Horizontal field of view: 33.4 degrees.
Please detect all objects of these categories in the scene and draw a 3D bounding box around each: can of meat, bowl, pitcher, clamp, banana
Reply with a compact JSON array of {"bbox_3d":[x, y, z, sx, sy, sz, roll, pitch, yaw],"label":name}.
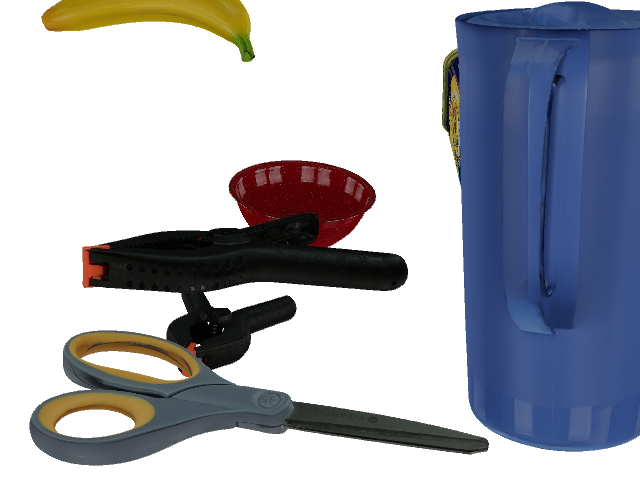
[{"bbox_3d":[0.136,-0.096,0.881,0.057,0.084,0.102,-6,-39,0],"label":"can of meat"},{"bbox_3d":[-0.022,-0.033,1.175,0.162,0.055,0.162,4,27,-2],"label":"bowl"},{"bbox_3d":[0.135,-0.008,0.593,0.149,0.243,0.145,-7,17,-19],"label":"pitcher"},{"bbox_3d":[-0.108,0.080,1.035,0.120,0.039,0.171,6,17,21],"label":"clamp"},{"bbox_3d":[-0.140,-0.197,0.915,0.198,0.069,0.037,10,-42,15],"label":"banana"},{"bbox_3d":[-0.055,0.013,0.735,0.209,0.036,0.165,-6,14,-29],"label":"clamp"}]

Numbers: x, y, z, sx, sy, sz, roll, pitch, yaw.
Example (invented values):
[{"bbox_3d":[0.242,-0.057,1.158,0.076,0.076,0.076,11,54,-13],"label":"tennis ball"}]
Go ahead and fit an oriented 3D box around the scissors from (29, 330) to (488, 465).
[{"bbox_3d":[-0.038,0.082,0.462,0.202,0.016,0.096,15,31,24],"label":"scissors"}]
